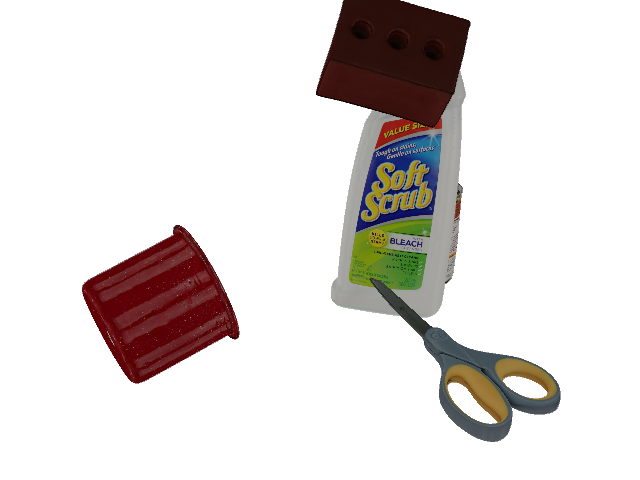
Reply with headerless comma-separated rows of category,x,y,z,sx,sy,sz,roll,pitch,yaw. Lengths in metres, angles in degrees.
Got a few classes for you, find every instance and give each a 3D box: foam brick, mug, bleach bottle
foam brick,0.043,-0.110,0.642,0.078,0.053,0.051,15,-18,-1
mug,-0.121,0.045,0.766,0.081,0.093,0.117,-29,27,-16
bleach bottle,0.068,-0.063,0.916,0.103,0.251,0.068,7,18,13

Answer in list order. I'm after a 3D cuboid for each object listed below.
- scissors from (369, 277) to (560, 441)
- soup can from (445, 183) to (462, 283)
scissors,0.109,0.079,0.804,0.096,0.016,0.202,-4,31,-13
soup can,0.110,-0.010,1.121,0.068,0.102,0.068,2,25,-1
